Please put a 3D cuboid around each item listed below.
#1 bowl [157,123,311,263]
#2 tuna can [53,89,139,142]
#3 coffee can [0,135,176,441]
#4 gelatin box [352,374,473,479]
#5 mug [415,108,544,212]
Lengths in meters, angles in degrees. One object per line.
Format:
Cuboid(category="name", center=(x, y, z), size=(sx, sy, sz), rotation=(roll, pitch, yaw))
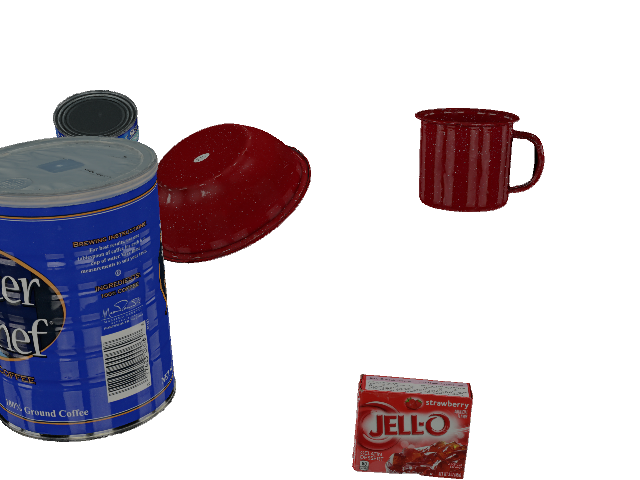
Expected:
Cuboid(category="bowl", center=(-0.092, -0.054, 0.936), size=(0.162, 0.055, 0.162), rotation=(-18, 36, 13))
Cuboid(category="tuna can", center=(-0.231, -0.118, 1.105), size=(0.086, 0.034, 0.086), rotation=(1, 43, -1))
Cuboid(category="coffee can", center=(-0.135, 0.024, 0.587), size=(0.103, 0.140, 0.103), rotation=(-2, 22, 0))
Cuboid(category="gelatin box", center=(0.072, 0.147, 0.839), size=(0.089, 0.073, 0.030), rotation=(4, 20, 2))
Cuboid(category="mug", center=(0.142, -0.072, 0.963), size=(0.117, 0.081, 0.093), rotation=(4, 15, 13))
